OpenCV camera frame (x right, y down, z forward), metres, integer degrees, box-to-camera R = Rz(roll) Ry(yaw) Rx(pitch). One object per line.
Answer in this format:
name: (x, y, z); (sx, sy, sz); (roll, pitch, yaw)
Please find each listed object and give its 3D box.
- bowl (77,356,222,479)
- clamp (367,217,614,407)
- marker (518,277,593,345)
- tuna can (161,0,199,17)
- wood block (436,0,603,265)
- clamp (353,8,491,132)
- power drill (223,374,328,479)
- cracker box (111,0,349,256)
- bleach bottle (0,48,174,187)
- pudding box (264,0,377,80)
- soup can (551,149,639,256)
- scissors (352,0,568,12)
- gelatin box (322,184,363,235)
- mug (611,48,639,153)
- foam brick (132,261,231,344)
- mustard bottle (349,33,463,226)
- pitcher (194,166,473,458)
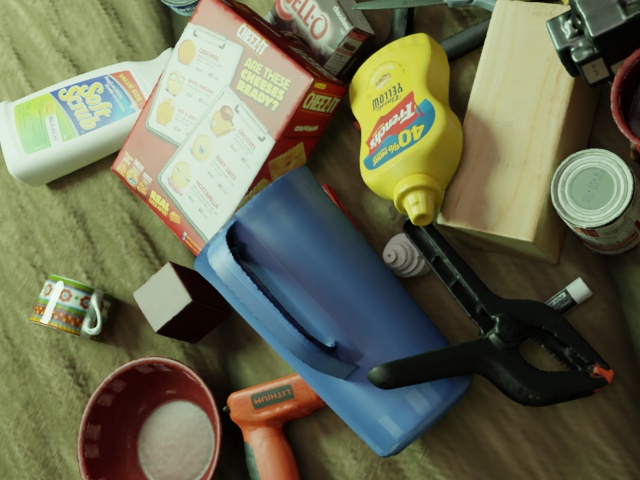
bowl: (-0.153, 0.196, 1.031); (0.162, 0.055, 0.162); (-7, 73, 23)
clamp: (0.139, 0.087, 0.870); (0.210, 0.036, 0.164); (28, 55, -5)
marker: (0.182, 0.075, 0.928); (0.121, 0.020, 0.020); (-38, 64, 11)
tuna can: (-0.139, -0.289, 1.167); (0.086, 0.033, 0.086); (-7, 73, 23)
wood block: (0.181, -0.094, 0.935); (0.090, 0.090, 0.206); (12, 82, 27)
clamp: (0.081, -0.182, 1.034); (0.171, 0.039, 0.120); (-46, 62, 3)
power drill: (-0.005, 0.215, 0.956); (0.185, 0.057, 0.187); (-18, 69, 19)
cracker box: (-0.092, -0.107, 1.048); (0.164, 0.072, 0.214); (43, 112, 27)
bleach bottle: (-0.227, -0.148, 1.156); (0.251, 0.068, 0.102); (-22, 69, 16)
pudding box: (-0.003, -0.211, 1.060); (0.090, 0.039, 0.113); (-49, 55, 32)
soup can: (0.235, -0.030, 0.886); (0.069, 0.102, 0.068); (-6, 74, 23)
scissors: (0.137, -0.245, 1.008); (0.202, 0.016, 0.096); (9, 66, 11)
gelatin box: (-0.007, 0.001, 1.030); (0.089, 0.030, 0.073); (-36, 63, 11)
mug: (0.269, -0.085, 0.800); (0.093, 0.081, 0.117); (10, 81, 27)
foam brick: (-0.136, 0.062, 1.047); (0.053, 0.078, 0.051); (-40, 65, 10)
mustard bottle: (0.076, -0.088, 0.925); (0.096, 0.058, 0.191); (-31, 44, 27)
pitcher: (0.011, 0.067, 0.911); (0.149, 0.145, 0.243); (-38, 81, -25)
